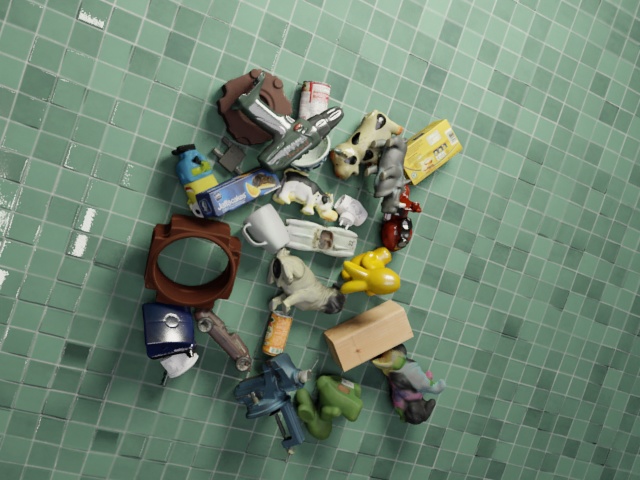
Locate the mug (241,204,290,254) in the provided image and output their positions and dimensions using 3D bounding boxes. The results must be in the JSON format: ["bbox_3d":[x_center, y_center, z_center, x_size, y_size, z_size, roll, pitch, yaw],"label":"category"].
[{"bbox_3d":[-0.128,-0.018,1.278,0.107,0.081,0.109,52,41,2],"label":"mug"}]

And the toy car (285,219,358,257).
[{"bbox_3d":[-0.003,-0.004,1.354,0.202,0.056,0.073,11,95,-18],"label":"toy car"}]

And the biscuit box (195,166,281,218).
[{"bbox_3d":[-0.185,-0.114,1.235,0.203,0.063,0.059,-33,113,-40],"label":"biscuit box"}]

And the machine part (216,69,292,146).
[{"bbox_3d":[-0.153,-0.311,1.268,0.179,0.056,0.179,-3,100,-16],"label":"machine part"}]

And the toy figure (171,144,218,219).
[{"bbox_3d":[-0.277,-0.134,1.243,0.089,0.082,0.180,-20,100,-11],"label":"toy figure"}]

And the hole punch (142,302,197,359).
[{"bbox_3d":[-0.350,0.201,1.236,0.116,0.142,0.092,-11,144,-11],"label":"hole punch"}]

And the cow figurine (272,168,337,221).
[{"bbox_3d":[-0.024,-0.109,1.331,0.167,0.068,0.098,22,85,-19],"label":"cow figurine"}]

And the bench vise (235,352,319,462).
[{"bbox_3d":[-0.092,0.404,1.315,0.224,0.129,0.240,-22,88,15],"label":"bench vise"}]

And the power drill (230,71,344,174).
[{"bbox_3d":[-0.084,-0.282,1.223,0.232,0.086,0.207,-47,112,-5],"label":"power drill"}]

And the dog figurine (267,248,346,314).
[{"bbox_3d":[-0.025,0.106,1.353,0.190,0.121,0.172,-2,101,-31],"label":"dog figurine"}]

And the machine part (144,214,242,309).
[{"bbox_3d":[-0.291,0.053,1.233,0.201,0.087,0.201,11,111,-18],"label":"machine part"}]

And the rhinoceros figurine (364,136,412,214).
[{"bbox_3d":[0.169,-0.158,1.303,0.112,0.073,0.190,5,90,-40],"label":"rhinoceros figurine"}]

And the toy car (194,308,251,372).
[{"bbox_3d":[-0.228,0.237,1.303,0.053,0.089,0.202,-41,105,-4],"label":"toy car"}]

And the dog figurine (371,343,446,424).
[{"bbox_3d":[0.209,0.377,1.448,0.219,0.108,0.191,28,92,-14],"label":"dog figurine"}]

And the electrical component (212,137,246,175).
[{"bbox_3d":[-0.209,-0.197,1.284,0.094,0.021,0.063,42,84,-17],"label":"electrical component"}]

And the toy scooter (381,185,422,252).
[{"bbox_3d":[0.212,-0.054,1.370,0.075,0.135,0.183,5,97,-17],"label":"toy scooter"}]

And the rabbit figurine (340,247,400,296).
[{"bbox_3d":[0.131,0.086,1.347,0.162,0.173,0.121,3,101,-21],"label":"rabbit figurine"}]

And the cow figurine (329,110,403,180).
[{"bbox_3d":[0.102,-0.235,1.340,0.127,0.086,0.195,34,90,-24],"label":"cow figurine"}]

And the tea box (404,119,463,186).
[{"bbox_3d":[0.273,-0.227,1.399,0.170,0.068,0.098,-35,105,-8],"label":"tea box"}]

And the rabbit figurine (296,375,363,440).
[{"bbox_3d":[0.013,0.445,1.394,0.159,0.121,0.170,24,105,-15],"label":"rabbit figurine"}]
